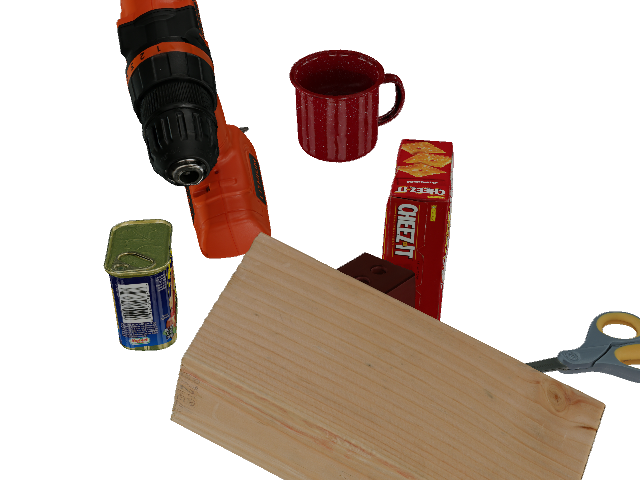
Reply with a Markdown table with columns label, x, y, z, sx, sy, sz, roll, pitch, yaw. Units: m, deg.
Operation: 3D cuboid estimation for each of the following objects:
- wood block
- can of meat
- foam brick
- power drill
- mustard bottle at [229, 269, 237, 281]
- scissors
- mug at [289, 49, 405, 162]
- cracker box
| label | x | y | z | sx | sy | sz | roll | pitch | yaw |
| --- | --- | --- | --- | --- | --- | --- | --- | --- | --- |
| wood block | 0.033 | 0.094 | 0.581 | 0.206 | 0.090 | 0.090 | 26 | -33 | 5 |
| can of meat | -0.160 | 0.040 | 0.970 | 0.057 | 0.084 | 0.102 | -4 | 27 | -4 |
| foam brick | 0.032 | 0.053 | 0.843 | 0.053 | 0.051 | 0.078 | 21 | 36 | 36 |
| power drill | -0.079 | -0.069 | 0.696 | 0.057 | 0.184 | 0.187 | -13 | -36 | 1 |
| mustard bottle | -0.073 | 0.082 | 1.152 | 0.058 | 0.096 | 0.191 | -1 | 28 | -3 |
| scissors | 0.205 | 0.088 | 0.875 | 0.201 | 0.016 | 0.096 | 3 | 31 | -10 |
| mug | 0.028 | -0.135 | 1.066 | 0.117 | 0.081 | 0.093 | -13 | 41 | -14 |
| cracker box | 0.111 | -0.008 | 1.217 | 0.072 | 0.164 | 0.213 | 5 | 22 | 7 |
